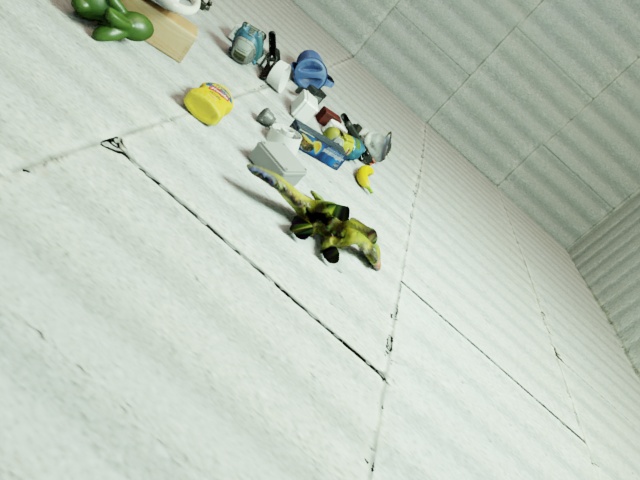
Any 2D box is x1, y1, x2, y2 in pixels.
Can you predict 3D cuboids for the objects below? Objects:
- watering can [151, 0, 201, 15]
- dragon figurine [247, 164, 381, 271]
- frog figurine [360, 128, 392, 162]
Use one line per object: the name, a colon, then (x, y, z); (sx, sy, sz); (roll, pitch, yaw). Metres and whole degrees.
watering can: (-0.412, -0.685, 1.331); (0.222, 0.102, 0.356); (26, 32, -30)
dragon figurine: (0.004, -0.061, 1.215); (0.408, 0.121, 0.245); (41, 7, -9)
frog figurine: (0.184, -0.362, 1.938); (0.160, 0.123, 0.136); (14, -5, 15)
